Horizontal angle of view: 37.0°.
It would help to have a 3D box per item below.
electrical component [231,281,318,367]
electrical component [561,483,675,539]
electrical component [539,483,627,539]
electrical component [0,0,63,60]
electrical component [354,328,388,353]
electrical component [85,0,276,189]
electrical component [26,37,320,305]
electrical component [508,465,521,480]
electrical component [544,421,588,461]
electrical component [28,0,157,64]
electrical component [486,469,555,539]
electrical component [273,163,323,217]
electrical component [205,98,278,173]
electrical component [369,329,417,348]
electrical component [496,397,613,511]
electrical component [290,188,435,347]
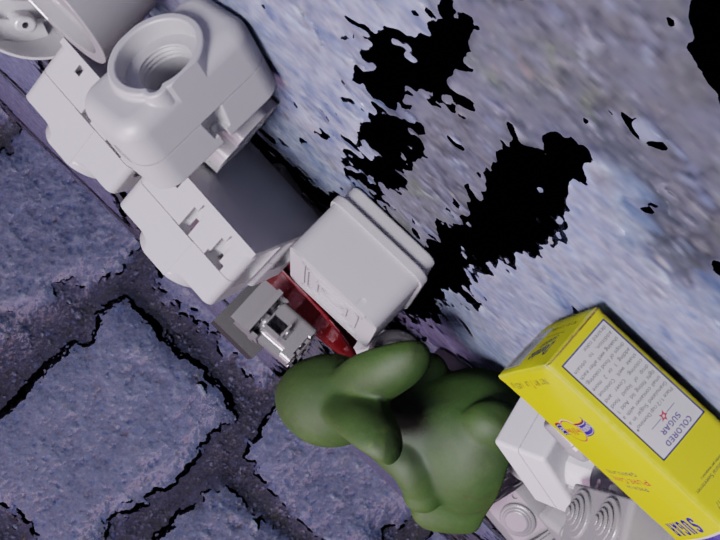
[{"bbox_3d":[-0.070,0.047,0.896,0.064,0.042,0.081,42,170,4],"label":"electrical component"},{"bbox_3d":[0.173,0.161,0.628,0.100,0.048,0.100,17,172,-9],"label":"electrical component"},{"bbox_3d":[0.174,0.182,0.753,0.061,0.061,0.096,33,165,46],"label":"electrical component"},{"bbox_3d":[-0.216,-0.190,0.696,0.064,0.099,0.099,44,172,40],"label":"electrical component"},{"bbox_3d":[-0.003,0.056,0.983,0.077,0.044,0.079,42,169,11],"label":"electrical component"},{"bbox_3d":[-0.101,-0.101,0.597,0.054,0.095,0.059,37,168,33],"label":"electrical component"},{"bbox_3d":[-0.124,-0.070,0.727,0.186,0.060,0.105,48,-155,7],"label":"electrical component"},{"bbox_3d":[0.137,0.140,0.786,0.048,0.048,0.062,35,173,40],"label":"electrical component"},{"bbox_3d":[0.122,0.082,0.639,0.061,0.035,0.035,47,170,0],"label":"electrical component"},{"bbox_3d":[-0.166,-0.181,0.627,0.108,0.060,0.108,42,169,10],"label":"electrical component"},{"bbox_3d":[0.138,0.182,0.847,0.051,0.080,0.080,50,170,1],"label":"electrical component"},{"bbox_3d":[-0.055,-0.046,0.793,0.065,0.044,0.044,54,166,-25],"label":"electrical component"},{"bbox_3d":[-0.092,-0.101,0.672,0.057,0.058,0.078,42,170,-7],"label":"electrical component"},{"bbox_3d":[0.030,0.084,0.933,0.066,0.048,0.055,2,142,1],"label":"electrical component"},{"bbox_3d":[0.142,0.123,0.691,0.076,0.047,0.083,16,153,40],"label":"electrical component"},{"bbox_3d":[0.000,0.000,0.717,0.078,0.057,0.113,43,170,5],"label":"electrical component"}]
